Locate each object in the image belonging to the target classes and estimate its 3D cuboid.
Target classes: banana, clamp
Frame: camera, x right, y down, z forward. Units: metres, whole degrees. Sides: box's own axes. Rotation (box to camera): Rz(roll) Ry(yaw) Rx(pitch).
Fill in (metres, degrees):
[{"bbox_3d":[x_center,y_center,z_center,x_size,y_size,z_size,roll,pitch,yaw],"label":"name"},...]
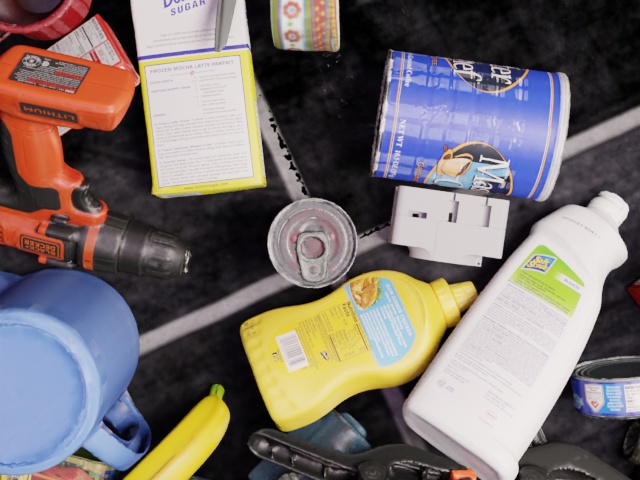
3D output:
[{"bbox_3d":[-0.134,0.191,0.840,0.037,0.070,0.197,47,71,-1],"label":"banana"},{"bbox_3d":[0.028,0.179,0.792,0.171,0.120,0.039,-2,132,-22],"label":"clamp"},{"bbox_3d":[0.156,0.206,0.837,0.210,0.036,0.164,14,50,2],"label":"clamp"}]

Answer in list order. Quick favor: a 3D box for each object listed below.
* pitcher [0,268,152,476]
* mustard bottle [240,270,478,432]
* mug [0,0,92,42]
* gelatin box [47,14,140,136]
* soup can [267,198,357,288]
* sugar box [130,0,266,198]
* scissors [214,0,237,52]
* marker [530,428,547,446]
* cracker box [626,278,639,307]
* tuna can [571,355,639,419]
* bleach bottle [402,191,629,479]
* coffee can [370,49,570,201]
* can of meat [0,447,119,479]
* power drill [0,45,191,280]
[{"bbox_3d":[-0.198,0.100,0.786,0.149,0.243,0.145,4,92,-7],"label":"pitcher"},{"bbox_3d":[0.038,0.077,0.867,0.191,0.058,0.096,-22,59,-2],"label":"mustard bottle"},{"bbox_3d":[-0.238,-0.197,0.856,0.093,0.081,0.117,40,91,-1],"label":"mug"},{"bbox_3d":[-0.198,-0.132,0.866,0.089,0.030,0.073,-34,50,1],"label":"gelatin box"},{"bbox_3d":[-0.006,0.001,0.850,0.068,0.102,0.068,0,91,0],"label":"soup can"},{"bbox_3d":[-0.099,-0.126,0.876,0.093,0.048,0.176,-6,88,1],"label":"sugar box"},{"bbox_3d":[-0.047,-0.244,0.857,0.096,0.016,0.202,-5,73,-9],"label":"scissors"},{"bbox_3d":[0.192,0.197,0.896,0.020,0.020,0.121,-23,92,1],"label":"marker"},{"bbox_3d":[0.351,0.101,0.819,0.072,0.164,0.213,-40,91,-1],"label":"cracker box"},{"bbox_3d":[0.246,0.118,0.860,0.086,0.086,0.034,-7,94,1],"label":"tuna can"},{"bbox_3d":[0.174,0.065,0.843,0.103,0.068,0.250,34,71,17],"label":"bleach bottle"},{"bbox_3d":[0.116,-0.091,0.846,0.140,0.103,0.103,8,92,0],"label":"coffee can"},{"bbox_3d":[-0.221,0.211,0.883,0.102,0.057,0.084,14,89,-1],"label":"can of meat"},{"bbox_3d":[-0.185,-0.050,0.824,0.184,0.057,0.188,12,134,-1],"label":"power drill"}]
